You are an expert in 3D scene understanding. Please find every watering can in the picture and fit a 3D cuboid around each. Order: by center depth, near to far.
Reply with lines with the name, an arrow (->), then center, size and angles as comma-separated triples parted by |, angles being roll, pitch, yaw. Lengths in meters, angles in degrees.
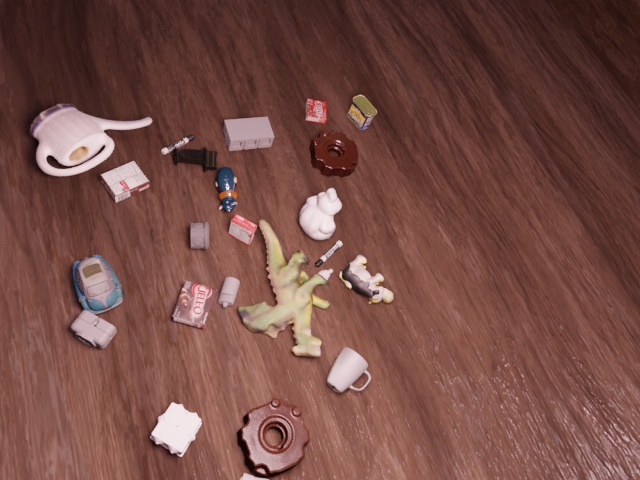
watering can -> -0.699, -0.324, 1.541 | 0.353, 0.225, 0.102 | -45, -10, -32

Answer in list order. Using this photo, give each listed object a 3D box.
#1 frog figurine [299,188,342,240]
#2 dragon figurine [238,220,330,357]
frog figurine -> 0.005, -0.080, 1.581 | 0.123, 0.140, 0.156 | -8, -26, -20
dragon figurine -> -0.119, 0.153, 1.445 | 0.246, 0.414, 0.120 | -37, -15, -23
